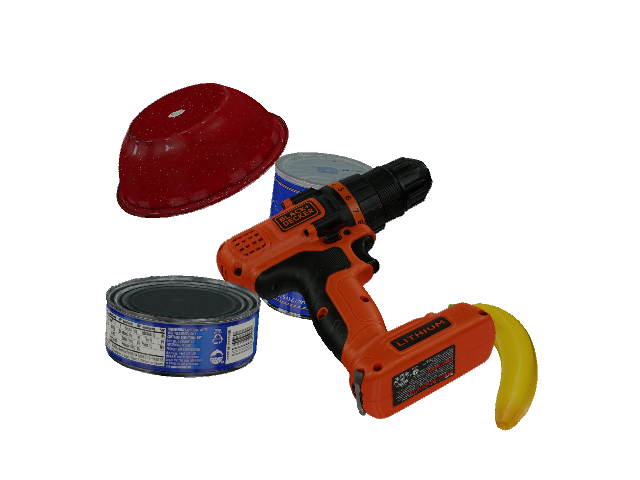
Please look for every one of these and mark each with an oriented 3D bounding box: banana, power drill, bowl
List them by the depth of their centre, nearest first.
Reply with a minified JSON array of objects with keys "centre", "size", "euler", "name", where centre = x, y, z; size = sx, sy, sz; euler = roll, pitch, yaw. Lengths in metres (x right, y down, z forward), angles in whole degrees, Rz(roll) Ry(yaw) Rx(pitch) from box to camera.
[{"centre":[0.041,0.026,0.774],"size":[0.184,0.057,0.188],"euler":[-28,49,-16],"name":"power drill"},{"centre":[-0.112,-0.088,0.913],"size":[0.162,0.055,0.162],"euler":[-17,32,11],"name":"bowl"},{"centre":[0.193,0.123,1.124],"size":[0.069,0.037,0.198],"euler":[-24,33,5],"name":"banana"}]

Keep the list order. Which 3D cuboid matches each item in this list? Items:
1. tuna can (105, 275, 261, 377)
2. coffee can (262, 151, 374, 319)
[{"centre":[-0.077,0.047,0.597],"size":[0.086,0.034,0.086],"euler":[4,13,-1],"name":"tuna can"},{"centre":[-0.002,-0.006,1.061],"size":[0.103,0.140,0.103],"euler":[7,21,-3],"name":"coffee can"}]
